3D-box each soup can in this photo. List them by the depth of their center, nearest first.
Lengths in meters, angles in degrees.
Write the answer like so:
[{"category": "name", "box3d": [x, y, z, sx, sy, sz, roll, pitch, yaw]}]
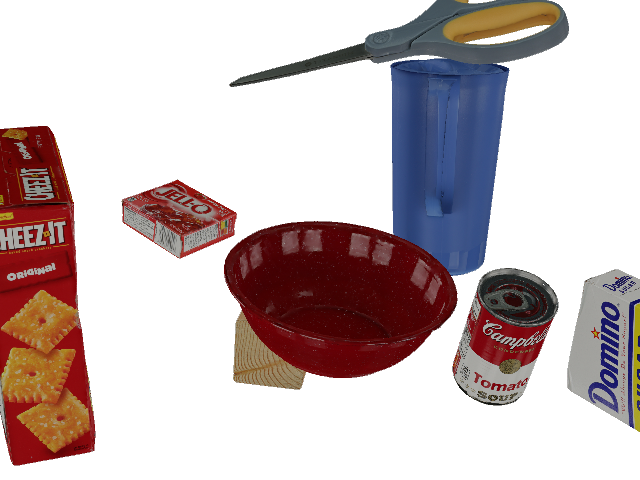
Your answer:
[{"category": "soup can", "box3d": [0.156, 0.083, 0.912, 0.068, 0.102, 0.068, 6, 40, -5]}]

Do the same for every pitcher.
[{"category": "pitcher", "box3d": [0.140, -0.084, 1.227, 0.149, 0.243, 0.145, -9, 19, -32]}]

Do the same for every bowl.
[{"category": "bowl", "box3d": [0.012, 0.047, 0.744, 0.162, 0.055, 0.162, 5, 28, -3]}]

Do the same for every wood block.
[{"category": "wood block", "box3d": [-0.052, 0.112, 1.433, 0.091, 0.090, 0.206, 6, 19, 5]}]

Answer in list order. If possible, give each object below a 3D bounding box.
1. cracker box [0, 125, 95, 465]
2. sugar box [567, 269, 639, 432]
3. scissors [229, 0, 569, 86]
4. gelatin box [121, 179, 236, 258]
[{"category": "cracker box", "box3d": [-0.224, 0.038, 0.830, 0.072, 0.214, 0.164, -7, 28, -18]}, {"category": "sugar box", "box3d": [0.250, 0.096, 0.719, 0.048, 0.093, 0.176, -16, 30, -37]}, {"category": "scissors", "box3d": [0.049, -0.130, 0.646, 0.202, 0.096, 0.016, -1, -45, 21]}, {"category": "gelatin box", "box3d": [-0.139, -0.023, 1.042, 0.089, 0.030, 0.073, 30, 36, 32]}]
